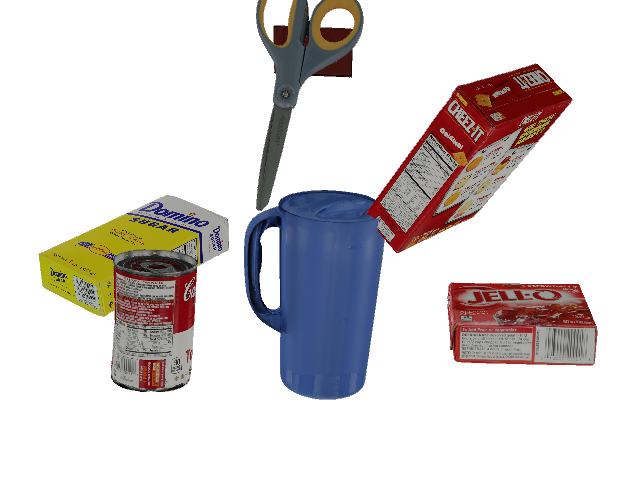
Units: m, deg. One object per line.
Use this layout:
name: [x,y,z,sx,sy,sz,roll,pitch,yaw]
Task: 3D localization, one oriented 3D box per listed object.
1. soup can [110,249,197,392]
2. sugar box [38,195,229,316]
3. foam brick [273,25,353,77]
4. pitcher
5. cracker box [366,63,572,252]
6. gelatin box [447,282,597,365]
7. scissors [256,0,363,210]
soup can: [-0.137,0.065,0.871,0.068,0.102,0.068,4,15,-1]
sugar box: [-0.185,0.011,1.081,0.093,0.048,0.175,22,37,32]
foam brick: [-0.008,-0.200,1.129,0.078,0.051,0.053,0,12,-12]
pitcher: [-0.001,0.066,1.304,0.149,0.243,0.144,14,20,27]
cracker box: [0.166,-0.095,1.224,0.163,0.072,0.214,-23,-24,-44]
gelatin box: [0.127,0.052,0.687,0.089,0.030,0.073,1,18,5]
scissors: [-0.009,-0.121,0.847,0.096,0.202,0.016,-4,-17,-3]
